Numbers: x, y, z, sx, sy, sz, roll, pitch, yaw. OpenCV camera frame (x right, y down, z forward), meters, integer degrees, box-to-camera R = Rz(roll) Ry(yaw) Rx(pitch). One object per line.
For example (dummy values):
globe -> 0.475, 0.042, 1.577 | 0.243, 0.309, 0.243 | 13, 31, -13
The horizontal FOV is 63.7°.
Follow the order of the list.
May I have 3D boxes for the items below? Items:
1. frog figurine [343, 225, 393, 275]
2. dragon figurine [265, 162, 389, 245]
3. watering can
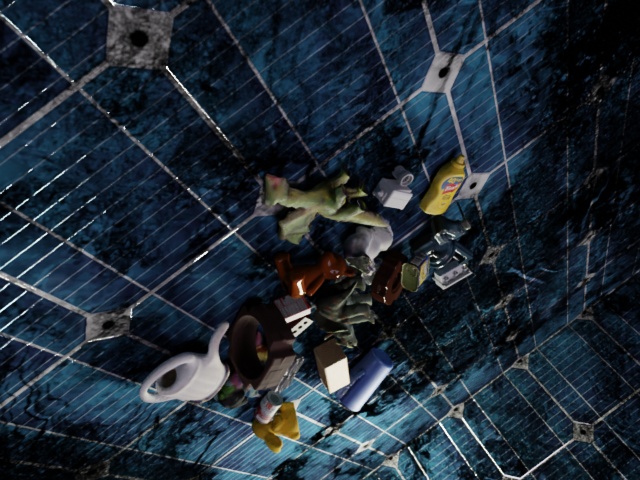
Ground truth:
frog figurine -> 0.139, 0.004, 1.473 | 0.162, 0.123, 0.134 | -62, 142, -27
dragon figurine -> 0.004, -0.065, 1.296 | 0.241, 0.125, 0.404 | -28, 144, 18
watering can -> -0.333, 0.354, 1.429 | 0.346, 0.106, 0.221 | -37, 144, 9
